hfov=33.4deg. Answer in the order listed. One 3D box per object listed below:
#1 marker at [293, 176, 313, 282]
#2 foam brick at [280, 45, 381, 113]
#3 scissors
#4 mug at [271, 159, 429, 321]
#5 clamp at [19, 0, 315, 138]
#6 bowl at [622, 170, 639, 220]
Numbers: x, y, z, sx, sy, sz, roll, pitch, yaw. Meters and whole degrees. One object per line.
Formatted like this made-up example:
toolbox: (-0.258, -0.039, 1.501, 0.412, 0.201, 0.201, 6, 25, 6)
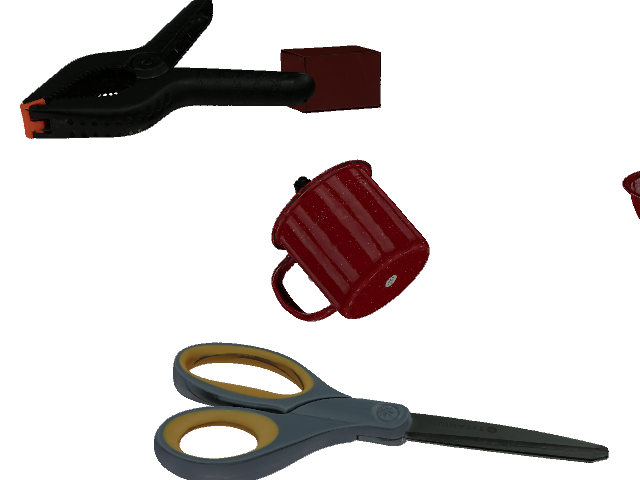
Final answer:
marker: (-0.011, -0.011, 1.100, 0.020, 0.121, 0.020, -6, 32, 3)
foam brick: (0.010, -0.145, 0.958, 0.078, 0.051, 0.053, -7, 19, -23)
scissors: (0.015, 0.089, 0.466, 0.202, 0.016, 0.096, 15, 34, 22)
mug: (0.016, 0.010, 0.775, 0.117, 0.081, 0.093, -42, -22, 6)
clamp: (-0.120, -0.118, 0.804, 0.209, 0.036, 0.165, -29, 47, -31)
bowl: (0.370, -0.025, 1.021, 0.162, 0.055, 0.162, 0, 19, 0)
